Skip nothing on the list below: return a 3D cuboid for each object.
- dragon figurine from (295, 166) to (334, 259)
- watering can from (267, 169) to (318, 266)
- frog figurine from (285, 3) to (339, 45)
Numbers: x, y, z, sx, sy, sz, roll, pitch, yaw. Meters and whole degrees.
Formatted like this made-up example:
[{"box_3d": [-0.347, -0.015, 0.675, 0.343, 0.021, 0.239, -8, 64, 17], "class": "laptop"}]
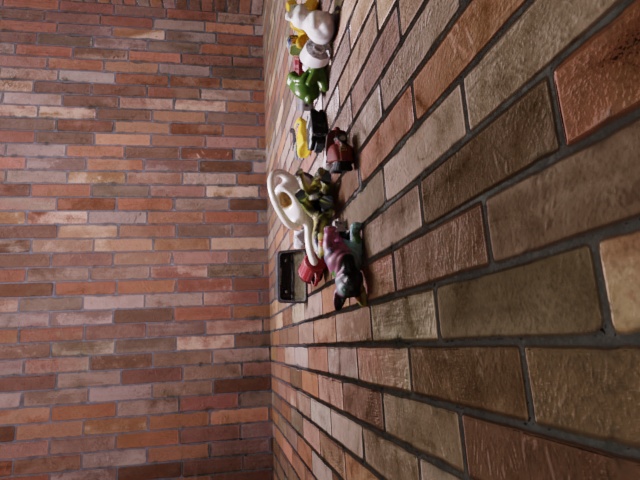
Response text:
[{"box_3d": [0.005, -0.084, 1.660, 0.238, 0.122, 0.419, 64, -159, -60], "class": "dragon figurine"}, {"box_3d": [-0.062, -0.100, 1.783, 0.345, 0.103, 0.228, 61, -141, -12], "class": "watering can"}, {"box_3d": [-0.029, -0.684, 1.631, 0.139, 0.159, 0.121, -127, 37, -71], "class": "frog figurine"}]
